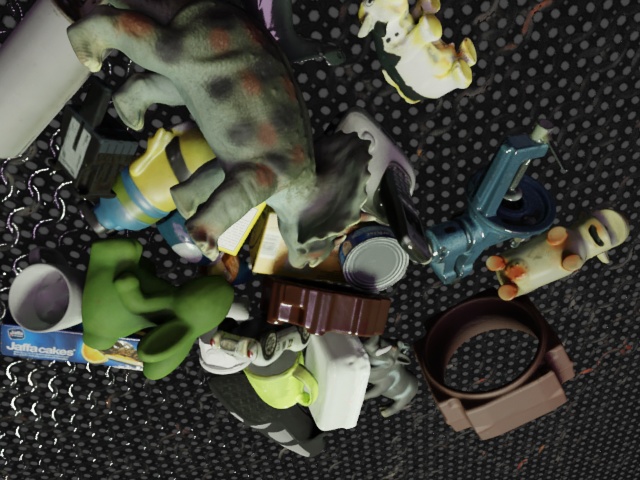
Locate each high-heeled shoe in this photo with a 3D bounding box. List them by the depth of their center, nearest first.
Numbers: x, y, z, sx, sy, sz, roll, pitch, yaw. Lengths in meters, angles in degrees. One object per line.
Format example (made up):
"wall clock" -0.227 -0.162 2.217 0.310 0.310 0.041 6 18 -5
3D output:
"high-heeled shoe" -0.092 0.300 0.928 0.249 0.086 0.145 31 147 -9

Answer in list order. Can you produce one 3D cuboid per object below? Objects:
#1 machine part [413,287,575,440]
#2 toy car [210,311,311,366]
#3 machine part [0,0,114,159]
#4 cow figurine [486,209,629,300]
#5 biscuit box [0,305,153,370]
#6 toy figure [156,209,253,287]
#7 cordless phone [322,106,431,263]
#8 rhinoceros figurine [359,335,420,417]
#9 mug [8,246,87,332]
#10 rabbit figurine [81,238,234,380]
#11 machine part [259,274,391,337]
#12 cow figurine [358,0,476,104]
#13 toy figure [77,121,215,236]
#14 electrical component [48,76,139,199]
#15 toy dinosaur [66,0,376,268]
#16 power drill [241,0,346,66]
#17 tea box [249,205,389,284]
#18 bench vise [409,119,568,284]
"machine part" 0.256 0.178 0.817 0.201 0.201 0.087 -30 122 10
"toy car" -0.073 0.131 0.736 0.074 0.201 0.056 11 95 22
"machine part" -0.289 -0.164 0.541 0.243 0.079 0.079 -40 123 17
"cow figurine" 0.354 0.019 0.790 0.195 0.085 0.127 -31 165 25
"biscuit box" -0.325 0.130 0.745 0.203 0.063 0.059 10 120 -19
"toy figure" -0.147 0.016 0.708 0.154 0.064 0.058 48 69 -31
"cordless phone" 0.063 -0.058 0.624 0.089 0.184 0.146 -37 124 19
"rhinoceros figurine" 0.105 0.212 0.886 0.112 0.073 0.190 -29 126 9
"mug" -0.328 0.063 0.681 0.081 0.109 0.107 -29 168 2
"rabbit figurine" -0.194 0.079 0.654 0.170 0.159 0.121 4 148 -3
"machine part" 0.004 0.087 0.722 0.179 0.179 0.056 10 90 -18
"cow figurine" 0.090 -0.221 0.584 0.098 0.068 0.167 -17 136 42
"toy figure" -0.189 -0.065 0.625 0.180 0.082 0.089 -35 104 9
"electrical component" -0.232 -0.109 0.560 0.047 0.075 0.119 -9 132 -58
"toy dinosaur" -0.083 -0.128 0.491 0.192 0.131 0.404 -31 107 -11
"power drill" -0.025 -0.272 0.520 0.232 0.086 0.207 -18 131 -11
"tea box" -0.001 -0.002 0.718 0.169 0.068 0.098 10 121 -20
"bench vise" 0.218 -0.050 0.689 0.224 0.129 0.240 -8 143 -16
